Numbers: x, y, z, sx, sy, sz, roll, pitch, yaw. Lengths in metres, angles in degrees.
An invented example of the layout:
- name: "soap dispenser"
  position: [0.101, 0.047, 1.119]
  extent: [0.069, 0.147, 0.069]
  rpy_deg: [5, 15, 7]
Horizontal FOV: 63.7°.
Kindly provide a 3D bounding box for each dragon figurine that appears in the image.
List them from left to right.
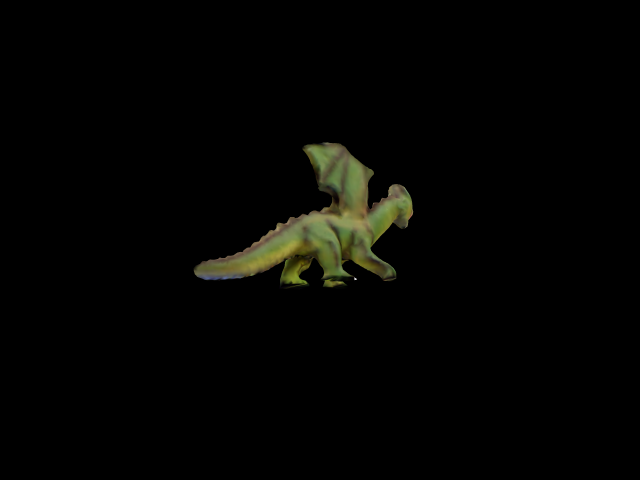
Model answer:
- name: "dragon figurine"
  position: [0.003, -0.043, 0.850]
  extent: [0.410, 0.245, 0.121]
  rpy_deg: [6, -13, -30]
